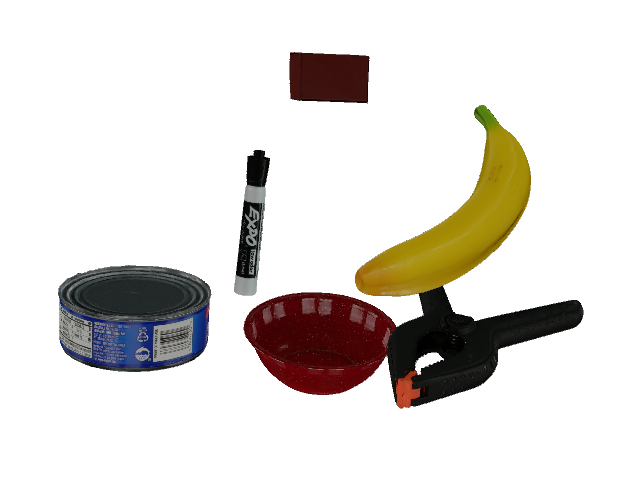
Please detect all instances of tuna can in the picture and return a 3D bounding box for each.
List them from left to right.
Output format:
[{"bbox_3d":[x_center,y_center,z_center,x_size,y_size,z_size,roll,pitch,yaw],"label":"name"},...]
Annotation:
[{"bbox_3d":[-0.106,0.043,0.609,0.086,0.034,0.086,3,17,-1],"label":"tuna can"}]

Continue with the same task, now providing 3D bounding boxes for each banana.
[{"bbox_3d":[0.097,-0.017,0.730,0.070,0.037,0.197,24,50,18],"label":"banana"}]

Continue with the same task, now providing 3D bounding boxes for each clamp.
[{"bbox_3d":[0.113,0.079,0.936,0.165,0.036,0.209,20,34,34],"label":"clamp"}]

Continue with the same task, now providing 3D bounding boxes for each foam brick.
[{"bbox_3d":[0.009,-0.176,1.155,0.078,0.051,0.053,0,11,-14],"label":"foam brick"}]

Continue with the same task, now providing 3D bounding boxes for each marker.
[{"bbox_3d":[-0.057,-0.014,0.881,0.020,0.121,0.020,6,13,-2],"label":"marker"}]

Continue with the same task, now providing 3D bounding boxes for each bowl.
[{"bbox_3d":[0.000,0.115,1.120,0.162,0.055,0.162,3,25,-1],"label":"bowl"}]
